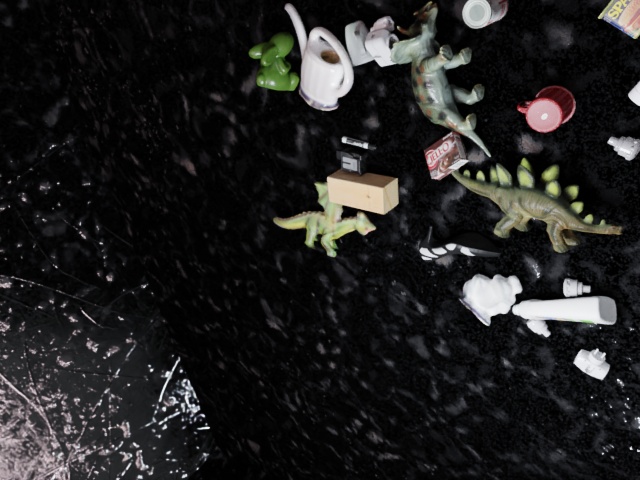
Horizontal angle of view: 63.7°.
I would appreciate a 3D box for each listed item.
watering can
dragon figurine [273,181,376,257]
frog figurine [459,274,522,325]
[{"bbox_3d":[-0.014,-0.525,1.509,0.353,0.105,0.219,53,148,29],"label":"watering can"},{"bbox_3d":[0.005,-0.090,1.798,0.413,0.123,0.239,25,113,27],"label":"dragon figurine"},{"bbox_3d":[0.499,0.151,1.493,0.158,0.122,0.139,-45,71,12],"label":"frog figurine"}]
